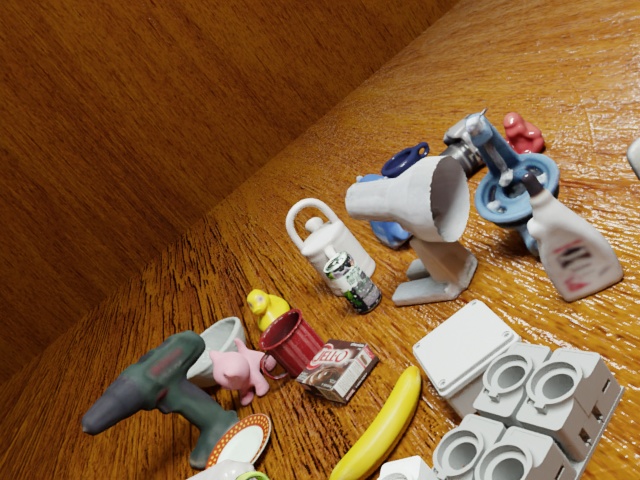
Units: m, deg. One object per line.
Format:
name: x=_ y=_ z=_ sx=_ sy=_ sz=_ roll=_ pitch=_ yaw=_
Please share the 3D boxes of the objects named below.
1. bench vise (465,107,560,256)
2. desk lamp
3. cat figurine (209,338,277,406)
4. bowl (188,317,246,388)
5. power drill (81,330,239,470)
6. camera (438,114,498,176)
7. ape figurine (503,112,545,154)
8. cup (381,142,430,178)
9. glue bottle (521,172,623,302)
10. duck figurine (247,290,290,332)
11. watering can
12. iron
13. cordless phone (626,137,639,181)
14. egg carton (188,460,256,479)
bench vise: x=0.257 y=-0.097 z=0.826 sx=0.121 sy=0.220 sz=0.207 roll=-37 pitch=19 yaw=6
desk lamp: x=0.146 y=-0.013 z=0.852 sx=0.202 sy=0.214 sz=0.118 roll=-17 pitch=29 yaw=48
cat figurine: x=-0.143 y=0.222 z=1.004 sx=0.067 sy=0.118 sz=0.128 roll=-33 pitch=20 yaw=19
bowl: x=-0.207 y=0.239 z=1.154 sx=0.167 sy=0.075 sz=0.167 roll=-34 pitch=19 yaw=14
power drill: x=-0.239 y=0.271 z=0.931 sx=0.075 sy=0.209 sz=0.230 roll=-21 pitch=26 yaw=42
camera: x=0.284 y=-0.183 z=1.160 sx=0.137 sy=0.101 sz=0.143 roll=-39 pitch=19 yaw=0
ape figurine: x=0.362 y=-0.190 z=1.042 sx=0.077 sy=0.092 sz=0.076 roll=-13 pitch=32 yaw=52
cup: x=0.203 y=-0.147 z=1.238 sx=0.118 sy=0.095 sz=0.091 roll=-39 pitch=19 yaw=1
glue bottle: x=0.277 y=-0.009 z=0.660 sx=0.078 sy=0.173 sz=0.037 roll=-31 pitch=21 yaw=22
duck figurine: x=-0.115 y=0.138 z=1.195 sx=0.077 sy=0.086 sz=0.104 roll=-34 pitch=19 yaw=15
watering can: x=0.008 y=0.005 z=1.099 sx=0.101 sy=0.194 sz=0.172 roll=-46 pitch=20 yaw=-18
iron: x=0.127 y=-0.081 z=1.156 sx=0.119 sy=0.142 sz=0.257 roll=-42 pitch=19 yaw=-7
cordless phone: x=0.380 y=-0.047 z=0.535 sx=0.147 sy=0.185 sz=0.094 roll=-38 pitch=19 yaw=3
egg carton: x=-0.147 y=0.364 z=0.765 sx=0.150 sy=0.069 sz=0.107 roll=-33 pitch=20 yaw=18
